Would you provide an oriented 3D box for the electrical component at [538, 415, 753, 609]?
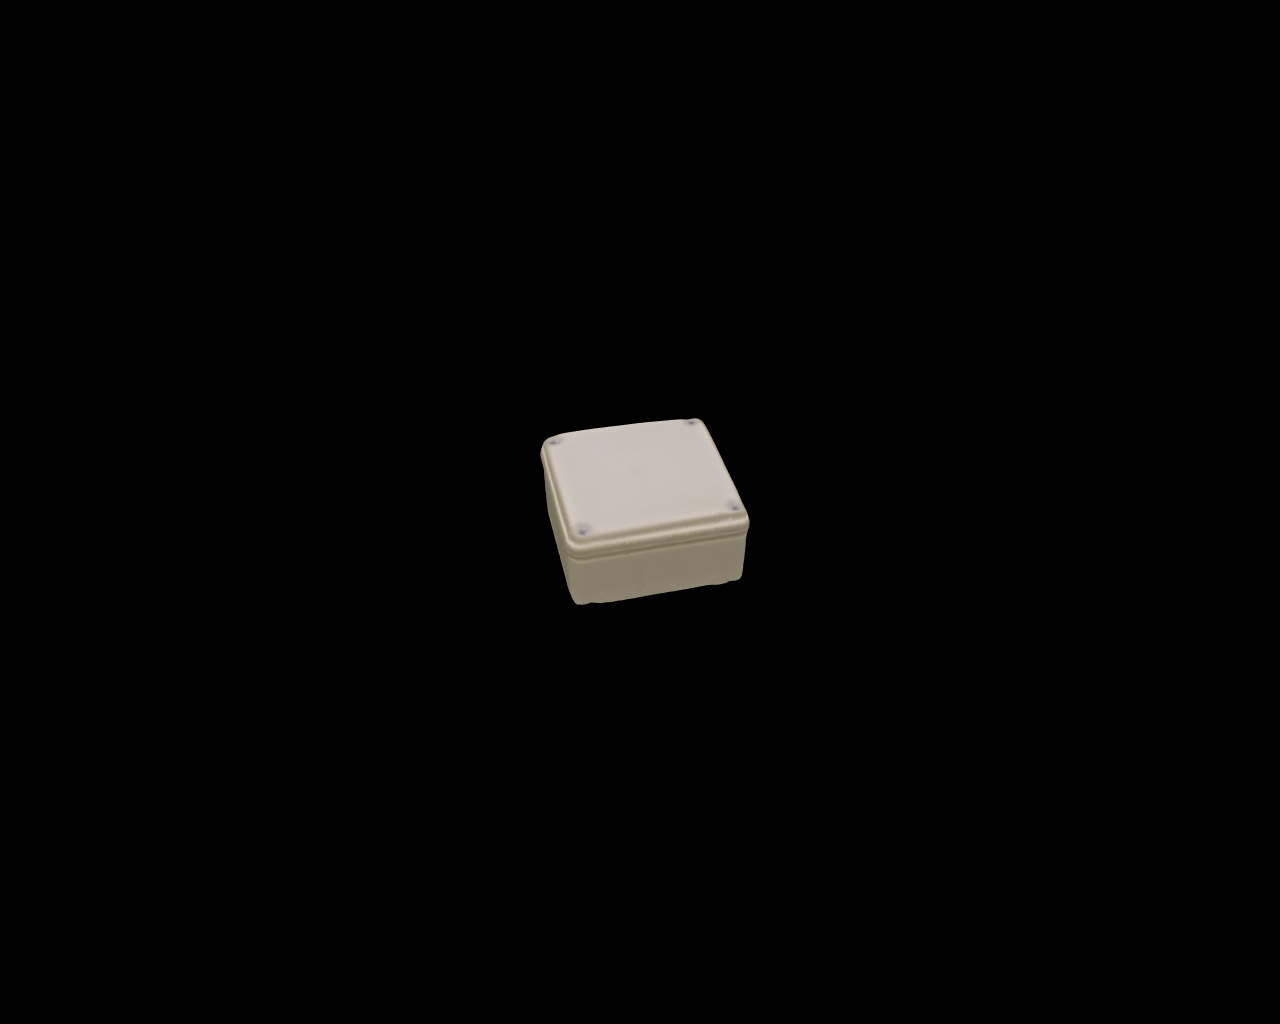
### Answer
[{"bbox_3d":[0.001,-0.003,0.650,0.109,0.056,0.109,-8,40,-10],"label":"electrical component"}]
